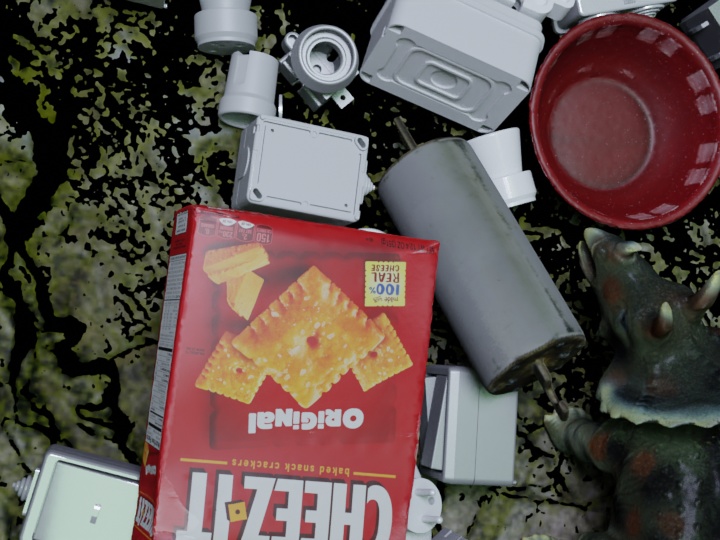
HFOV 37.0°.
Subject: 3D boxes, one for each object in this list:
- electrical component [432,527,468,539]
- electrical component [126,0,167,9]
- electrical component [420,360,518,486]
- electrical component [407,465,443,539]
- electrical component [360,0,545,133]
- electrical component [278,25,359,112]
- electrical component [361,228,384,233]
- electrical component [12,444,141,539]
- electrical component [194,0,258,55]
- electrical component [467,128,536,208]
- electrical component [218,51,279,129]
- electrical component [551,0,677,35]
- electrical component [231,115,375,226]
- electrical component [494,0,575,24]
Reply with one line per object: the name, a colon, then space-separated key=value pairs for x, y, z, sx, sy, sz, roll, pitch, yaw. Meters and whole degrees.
electrical component: x=0.066 y=0.221 z=0.744 sx=0.056 sy=0.089 sz=0.050 roll=-40 pitch=96 yaw=-12
electrical component: x=-0.152 y=-0.223 z=0.720 sx=0.061 sy=0.096 sz=0.061 roll=11 pitch=84 yaw=-12
electrical component: x=0.075 y=0.103 z=0.768 sx=0.061 sy=0.062 sz=0.096 roll=5 pitch=85 yaw=-13
electrical component: x=0.030 y=0.163 z=0.746 sx=0.043 sy=0.079 sz=0.077 roll=-13 pitch=89 yaw=-35
electrical component: x=0.066 y=-0.157 z=0.772 sx=0.113 sy=0.078 sz=0.057 roll=22 pitch=62 yaw=-11
electrical component: x=-0.028 y=-0.146 z=0.764 sx=0.048 sy=0.055 sz=0.066 roll=-41 pitch=96 yaw=-12
electrical component: x=0.000 y=0.000 z=0.765 sx=0.055 sy=0.047 sz=0.055 roll=1 pitch=86 yaw=-13
electrical component: x=-0.181 y=0.154 z=0.706 sx=0.096 sy=0.061 sz=0.061 roll=17 pitch=82 yaw=-11
electrical component: x=-0.095 y=-0.183 z=0.757 sx=0.045 sy=0.045 sz=0.055 roll=-1 pitch=87 yaw=-13
electrical component: x=0.103 y=-0.073 z=0.796 sx=0.045 sy=0.045 sz=0.055 roll=-16 pitch=90 yaw=-14
electrical component: x=-0.078 y=-0.127 z=0.761 sx=0.040 sy=0.040 sz=0.046 roll=10 pitch=79 yaw=-12
electrical component: x=0.189 y=-0.235 z=0.823 sx=0.100 sy=0.048 sz=0.099 roll=-12 pitch=91 yaw=-13
electrical component: x=-0.038 y=-0.065 z=0.758 sx=0.096 sy=0.061 sz=0.061 roll=10 pitch=81 yaw=-19
electrical component: x=0.112 y=-0.201 z=0.794 sx=0.078 sy=0.057 sz=0.058 roll=21 pitch=67 yaw=-8
